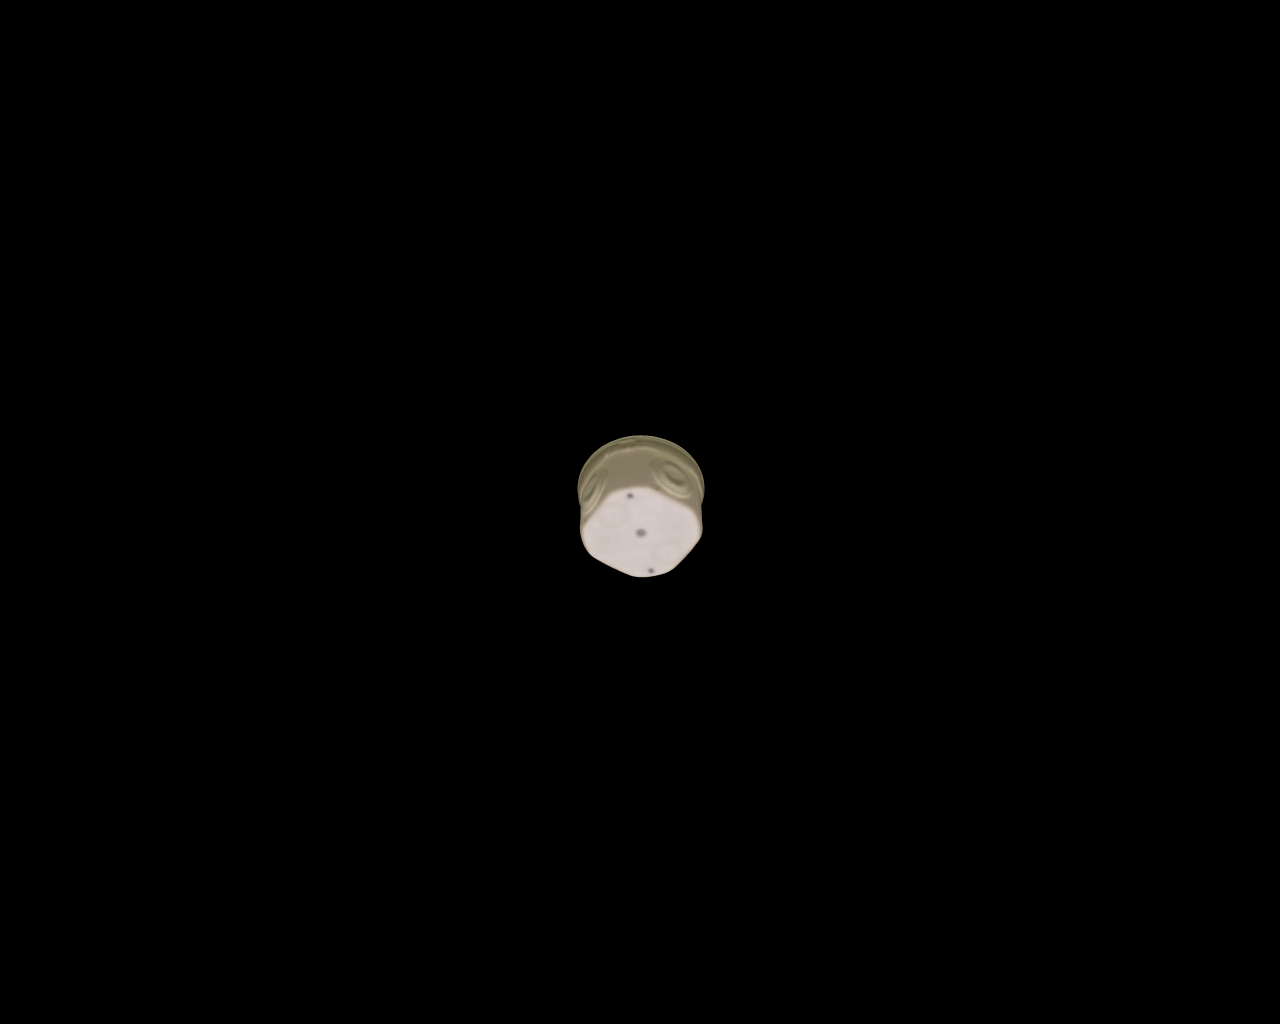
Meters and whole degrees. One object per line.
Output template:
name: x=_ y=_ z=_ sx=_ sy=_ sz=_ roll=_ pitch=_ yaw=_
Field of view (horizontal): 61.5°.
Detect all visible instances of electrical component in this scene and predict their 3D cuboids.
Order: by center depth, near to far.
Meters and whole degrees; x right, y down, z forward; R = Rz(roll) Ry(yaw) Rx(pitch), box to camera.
electrical component: x=0.001 y=-0.003 z=0.650 sx=0.080 sy=0.080 sz=0.051 roll=0 pitch=38 yaw=0
